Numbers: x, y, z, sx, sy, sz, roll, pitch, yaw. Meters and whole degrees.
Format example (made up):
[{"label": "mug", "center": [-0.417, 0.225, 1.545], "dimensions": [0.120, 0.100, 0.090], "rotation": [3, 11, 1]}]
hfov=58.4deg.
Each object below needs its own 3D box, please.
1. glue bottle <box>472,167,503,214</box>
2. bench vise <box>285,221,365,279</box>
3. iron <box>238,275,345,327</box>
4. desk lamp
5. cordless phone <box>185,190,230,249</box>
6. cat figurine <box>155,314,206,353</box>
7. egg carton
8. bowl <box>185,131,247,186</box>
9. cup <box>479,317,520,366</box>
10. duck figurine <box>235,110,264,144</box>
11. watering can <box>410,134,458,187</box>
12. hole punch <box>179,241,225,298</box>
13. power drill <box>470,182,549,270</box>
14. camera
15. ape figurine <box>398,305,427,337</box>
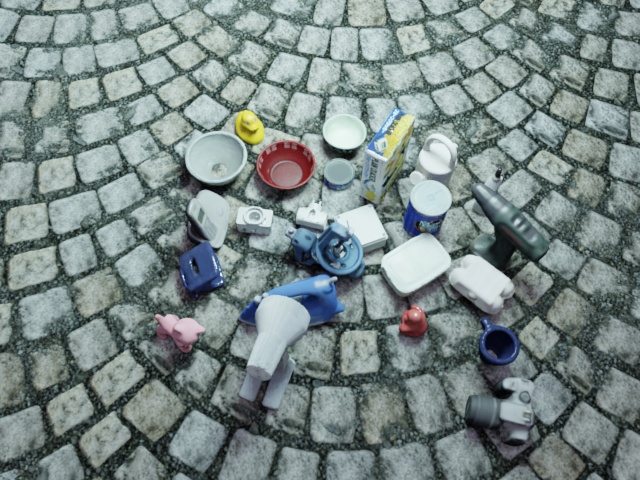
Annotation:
[{"label": "glue bottle", "center": [0.445, -0.138, 1.488], "dimensions": [0.037, 0.173, 0.078], "rotation": [33, 68, 15]}, {"label": "bench vise", "center": [0.011, 0.016, 1.377], "dimensions": [0.207, 0.220, 0.121], "rotation": [5, 64, 2]}, {"label": "iron", "center": [-0.073, 0.140, 1.358], "dimensions": [0.258, 0.141, 0.118], "rotation": [-12, 64, -7]}, {"label": "desk lamp", "center": [-0.104, 0.248, 1.264], "dimensions": [0.118, 0.213, 0.203], "rotation": [16, 65, 7]}, {"label": "cordless phone", "center": [-0.288, -0.073, 1.435], "dimensions": [0.094, 0.185, 0.147], "rotation": [5, 64, 2]}, {"label": "cat figurine", "center": [-0.328, 0.208, 1.333], "dimensions": [0.127, 0.118, 0.067], "rotation": [25, 66, 11]}, {"label": "egg carton", "center": [0.400, 0.111, 1.422], "dimensions": [0.150, 0.069, 0.107], "rotation": [38, 69, 16]}, {"label": "bowl", "center": [-0.278, -0.211, 1.564], "dimensions": [0.167, 0.075, 0.167], "rotation": [1, 64, -1]}, {"label": "cup", "center": [0.401, 0.246, 1.341], "dimensions": [0.092, 0.095, 0.117], "rotation": [-21, 66, -11]}, {"label": "duck figurine", "center": [-0.202, -0.332, 1.620], "dimensions": [0.077, 0.086, 0.104], "rotation": [-30, 68, -15]}, {"label": "watering can", "center": [0.304, -0.199, 1.504], "dimensions": [0.100, 0.194, 0.173], "rotation": [21, 65, 9]}, {"label": "hole punch", "center": [-0.296, 0.073, 1.415], "dimensions": [0.101, 0.091, 0.108], "rotation": [-20, 66, -10]}, {"label": "power drill", "center": [0.442, -0.018, 1.409], "dimensions": [0.229, 0.208, 0.076], "rotation": [42, 70, 18]}, {"label": "camera", "center": [0.401, 0.372, 1.276], "dimensions": [0.136, 0.101, 0.143], "rotation": [12, 64, 5]}, {"label": "ape figurine", "center": [0.223, 0.191, 1.366], "dimensions": [0.078, 0.092, 0.076], "rotation": [-34, 69, -16]}]
